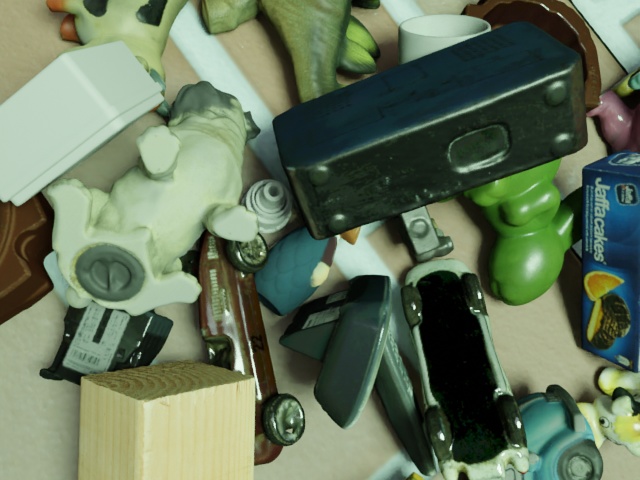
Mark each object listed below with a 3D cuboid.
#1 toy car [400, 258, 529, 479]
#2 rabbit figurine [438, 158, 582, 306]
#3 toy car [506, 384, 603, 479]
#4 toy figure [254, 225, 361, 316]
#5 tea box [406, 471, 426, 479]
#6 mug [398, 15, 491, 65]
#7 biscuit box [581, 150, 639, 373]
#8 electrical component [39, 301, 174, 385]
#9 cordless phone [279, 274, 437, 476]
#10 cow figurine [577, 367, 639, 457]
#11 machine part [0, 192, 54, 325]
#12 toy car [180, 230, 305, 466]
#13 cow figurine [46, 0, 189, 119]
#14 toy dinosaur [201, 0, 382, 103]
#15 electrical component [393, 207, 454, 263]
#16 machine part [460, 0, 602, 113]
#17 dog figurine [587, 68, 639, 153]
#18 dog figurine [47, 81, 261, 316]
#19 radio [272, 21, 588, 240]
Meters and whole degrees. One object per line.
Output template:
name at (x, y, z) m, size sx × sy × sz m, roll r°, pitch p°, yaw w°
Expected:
toy car at (0.119, 0.105, 0.463) m, size 0.074 × 0.056 × 0.202 m, roll -14°, pitch 54°, yaw 10°
rabbit figurine at (0.195, -0.025, 0.534) m, size 0.159 × 0.121 × 0.170 m, roll -17°, pitch 100°, yaw -23°
toy car at (0.183, 0.211, 0.473) m, size 0.103 × 0.109 × 0.161 m, roll -1°, pitch 95°, yaw 11°
toy figure at (-0.003, -0.003, 0.493) m, size 0.064 × 0.057 × 0.154 m, roll 37°, pitch 75°, yaw 10°
tea box at (0.117, 0.276, 0.411) m, size 0.170 × 0.098 × 0.068 m, roll 37°, pitch 102°, yaw 10°
mug at (0.127, -0.152, 0.518) m, size 0.110 × 0.107 × 0.081 m, roll 13°, pitch 40°, yaw 17°
biscuit box at (0.289, 0.021, 0.502) m, size 0.059 × 0.063 × 0.202 m, roll -21°, pitch 114°, yaw -23°
electrical component at (-0.161, 0.067, 0.436) m, size 0.075 × 0.047 × 0.119 m, roll 20°, pitch 78°, yaw 12°
cordless phone at (0.051, 0.127, 0.438) m, size 0.089 × 0.146 × 0.184 m, roll -25°, pitch 93°, yaw 9°
cow figurine at (0.320, 0.156, 0.512) m, size 0.167 × 0.098 × 0.068 m, roll -25°, pitch 90°, yaw -17°
machine part at (-0.324, -0.010, 0.409) m, size 0.201 × 0.087 × 0.201 m, roll -34°, pitch 88°, yaw -18°
toy car at (-0.073, 0.081, 0.440) m, size 0.053 × 0.089 × 0.202 m, roll -4°, pitch 78°, yaw -49°
cow figurine at (-0.172, -0.193, 0.490) m, size 0.127 × 0.085 × 0.195 m, roll 22°, pitch 72°, yaw -2°
toy dinosaur at (-0.015, -0.259, 0.530) m, size 0.198 × 0.105 × 0.471 m, roll -3°, pitch 89°, yaw -18°
electrical component at (0.094, -0.026, 0.514) m, size 0.045 × 0.078 × 0.102 m, roll -24°, pitch 97°, yaw 0°
machine part at (0.221, -0.189, 0.591) m, size 0.179 × 0.056 × 0.179 m, roll 3°, pitch 76°, yaw -13°
dog figurine at (0.404, -0.096, 0.588) m, size 0.191 × 0.108 × 0.219 m, roll -33°, pitch 90°, yaw -21°
dog figurine at (-0.129, -0.042, 0.448) m, size 0.172 × 0.191 × 0.121 m, roll -28°, pitch 116°, yaw 8°
radio at (0.080, -0.089, 0.428) m, size 0.230 × 0.131 × 0.073 m, roll -21°, pitch 122°, yaw 7°
